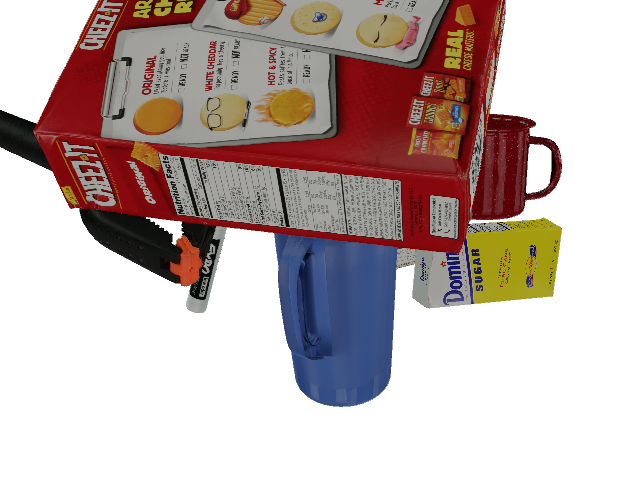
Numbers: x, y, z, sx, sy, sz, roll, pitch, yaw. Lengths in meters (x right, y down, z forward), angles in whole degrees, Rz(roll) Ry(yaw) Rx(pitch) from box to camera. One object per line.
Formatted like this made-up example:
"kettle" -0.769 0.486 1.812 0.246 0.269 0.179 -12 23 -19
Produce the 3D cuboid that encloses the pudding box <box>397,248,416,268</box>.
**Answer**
"pudding box" 0.078 0.011 1.520 0.113 0.039 0.090 -15 27 -21

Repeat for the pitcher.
"pitcher" 0.014 0.060 1.129 0.149 0.243 0.145 -13 33 -15

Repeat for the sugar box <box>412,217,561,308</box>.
"sugar box" 0.200 0.027 1.280 0.176 0.093 0.048 -6 20 -23

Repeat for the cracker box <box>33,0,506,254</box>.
"cracker box" -0.017 -0.084 0.566 0.214 0.164 0.072 7 -37 12

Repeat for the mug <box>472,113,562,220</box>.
"mug" 0.154 -0.065 0.943 0.117 0.081 0.093 4 15 14

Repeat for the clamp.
"clamp" -0.120 -0.050 0.740 0.164 0.036 0.210 -21 48 -26

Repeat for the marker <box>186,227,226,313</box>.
"marker" -0.096 0.010 0.935 0.020 0.121 0.020 13 29 -8
